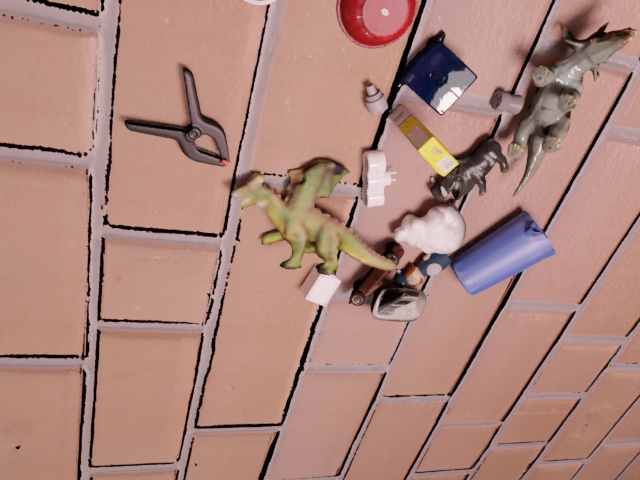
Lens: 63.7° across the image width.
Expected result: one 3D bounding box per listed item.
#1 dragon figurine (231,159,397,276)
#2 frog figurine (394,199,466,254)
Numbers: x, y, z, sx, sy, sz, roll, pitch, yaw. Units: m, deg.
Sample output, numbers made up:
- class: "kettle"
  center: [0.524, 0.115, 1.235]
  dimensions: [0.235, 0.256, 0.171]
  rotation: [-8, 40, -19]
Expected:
- class: "dragon figurine"
  center: [0.004, -0.058, 1.151]
  dimensions: [0.410, 0.124, 0.239]
  rotation: [7, 112, -14]
- class: "frog figurine"
  center: [0.265, -0.022, 1.242]
  dimensions: [0.160, 0.125, 0.134]
  rotation: [-11, 146, -22]
